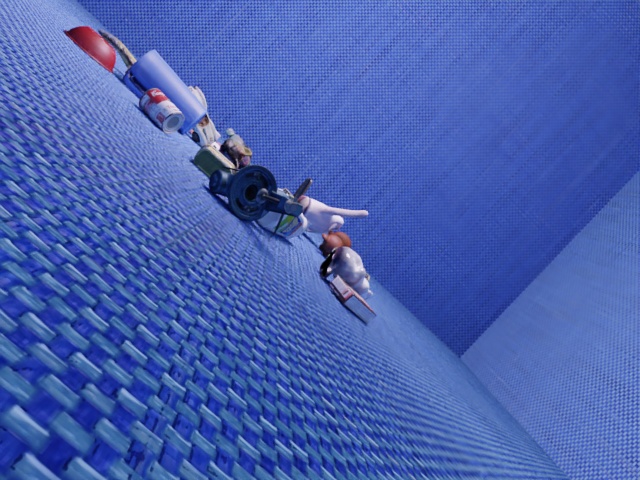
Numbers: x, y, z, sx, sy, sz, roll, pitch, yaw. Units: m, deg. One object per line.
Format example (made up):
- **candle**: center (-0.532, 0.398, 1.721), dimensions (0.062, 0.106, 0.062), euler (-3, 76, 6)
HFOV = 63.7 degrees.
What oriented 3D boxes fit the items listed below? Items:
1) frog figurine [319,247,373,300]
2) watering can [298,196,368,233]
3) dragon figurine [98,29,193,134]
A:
- **frog figurine**: center (0.086, 0.095, 1.372), dimensions (0.159, 0.124, 0.136), euler (31, -15, -11)
- **watering can**: center (0.006, -0.100, 1.990), dimensions (0.222, 0.106, 0.344), euler (27, -28, -30)
- **dragon figurine**: center (-0.573, -0.522, 1.744), dimensions (0.408, 0.123, 0.241), euler (45, -15, -8)
